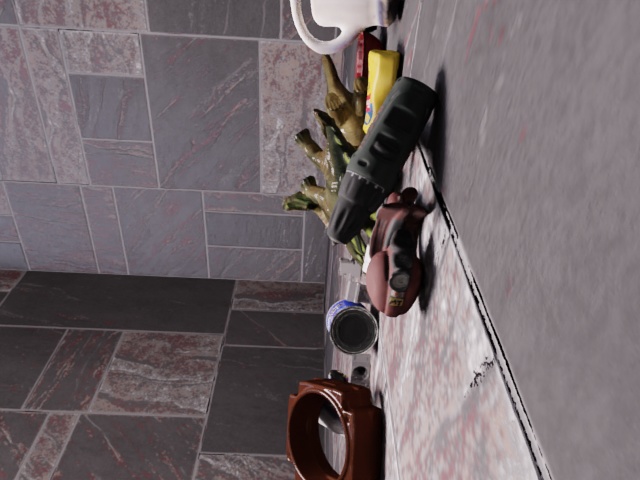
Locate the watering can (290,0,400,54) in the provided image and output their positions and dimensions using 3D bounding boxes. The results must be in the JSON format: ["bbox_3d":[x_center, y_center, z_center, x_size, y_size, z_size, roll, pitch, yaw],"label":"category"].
[{"bbox_3d":[0.050,-0.532,0.974,0.105,0.224,0.343,-40,-44,-67],"label":"watering can"}]

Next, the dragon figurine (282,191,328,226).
[{"bbox_3d":[0.005,-0.078,1.556,0.418,0.243,0.120,-86,4,-66],"label":"dragon figurine"}]

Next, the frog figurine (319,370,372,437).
[{"bbox_3d":[0.043,0.395,1.154,0.125,0.138,0.156,-48,-30,-52],"label":"frog figurine"}]
